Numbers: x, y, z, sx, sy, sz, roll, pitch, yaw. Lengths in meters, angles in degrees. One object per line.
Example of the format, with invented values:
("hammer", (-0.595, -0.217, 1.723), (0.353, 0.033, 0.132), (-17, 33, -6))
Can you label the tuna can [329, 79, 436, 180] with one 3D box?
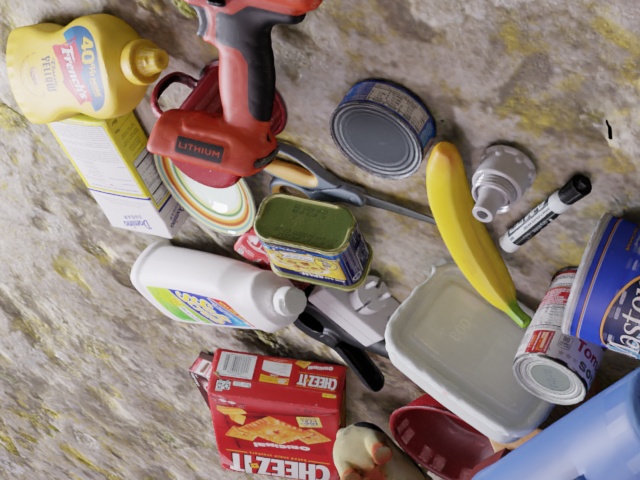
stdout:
("tuna can", (0.053, -0.092, 0.893), (0.086, 0.033, 0.086), (23, 147, 16))

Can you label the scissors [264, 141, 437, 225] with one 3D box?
("scissors", (0.026, -0.034, 1.014), (0.202, 0.016, 0.096), (28, 150, 9))

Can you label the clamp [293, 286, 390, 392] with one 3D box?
("clamp", (0.022, 0.107, 1.191), (0.171, 0.039, 0.120), (34, 144, 10))

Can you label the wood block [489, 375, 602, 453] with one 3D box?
("wood block", (0.242, 0.212, 1.091), (0.091, 0.090, 0.206), (9, 142, 35))

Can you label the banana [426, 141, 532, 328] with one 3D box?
("banana", (0.131, -0.011, 0.924), (0.070, 0.037, 0.197), (18, 145, 55))

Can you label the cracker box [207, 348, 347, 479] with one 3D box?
("cracker box", (-0.050, 0.229, 1.351), (0.164, 0.072, 0.214), (7, 143, 6))

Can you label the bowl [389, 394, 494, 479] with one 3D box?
("bowl", (0.161, 0.217, 1.201), (0.162, 0.055, 0.162), (23, 147, 16))

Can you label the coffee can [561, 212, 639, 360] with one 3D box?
("coffee can", (0.272, 0.049, 0.827), (0.140, 0.102, 0.103), (20, 146, 19))

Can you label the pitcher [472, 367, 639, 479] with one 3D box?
("pitcher", (0.227, 0.209, 0.900), (0.145, 0.149, 0.243), (25, 137, -10))

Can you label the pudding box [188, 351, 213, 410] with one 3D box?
("pudding box", (-0.120, 0.207, 1.451), (0.090, 0.039, 0.113), (16, 145, 26))

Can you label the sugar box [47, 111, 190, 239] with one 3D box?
("sugar box", (-0.215, -0.080, 1.138), (0.093, 0.048, 0.176), (11, 146, 31))

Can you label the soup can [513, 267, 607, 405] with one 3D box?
("soup can", (0.216, 0.083, 0.924), (0.068, 0.102, 0.068), (23, 147, 16))

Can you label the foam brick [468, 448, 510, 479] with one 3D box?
("foam brick", (0.180, 0.251, 1.064), (0.053, 0.051, 0.078), (33, 149, -1))

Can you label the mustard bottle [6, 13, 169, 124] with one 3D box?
("mustard bottle", (-0.213, -0.161, 0.998), (0.192, 0.058, 0.096), (2, 105, 38))

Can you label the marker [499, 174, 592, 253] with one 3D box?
("marker", (0.187, -0.022, 0.885), (0.020, 0.020, 0.121), (35, 148, -4))

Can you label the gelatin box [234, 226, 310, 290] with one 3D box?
("gelatin box", (-0.039, 0.012, 1.121), (0.089, 0.030, 0.073), (36, 148, -6))

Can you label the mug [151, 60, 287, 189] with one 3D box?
("mug", (-0.099, -0.107, 0.960), (0.117, 0.081, 0.093), (34, 149, -2))

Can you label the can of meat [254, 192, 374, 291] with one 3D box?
("can of meat", (-0.007, 0.001, 1.026), (0.102, 0.057, 0.084), (12, 158, 19))

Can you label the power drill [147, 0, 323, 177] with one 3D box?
("power drill", (-0.092, -0.154, 0.843), (0.184, 0.057, 0.188), (17, 118, 15))

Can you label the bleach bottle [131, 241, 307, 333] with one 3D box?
("bleach bottle", (-0.105, 0.053, 1.166), (0.251, 0.068, 0.102), (2, 141, 53))
